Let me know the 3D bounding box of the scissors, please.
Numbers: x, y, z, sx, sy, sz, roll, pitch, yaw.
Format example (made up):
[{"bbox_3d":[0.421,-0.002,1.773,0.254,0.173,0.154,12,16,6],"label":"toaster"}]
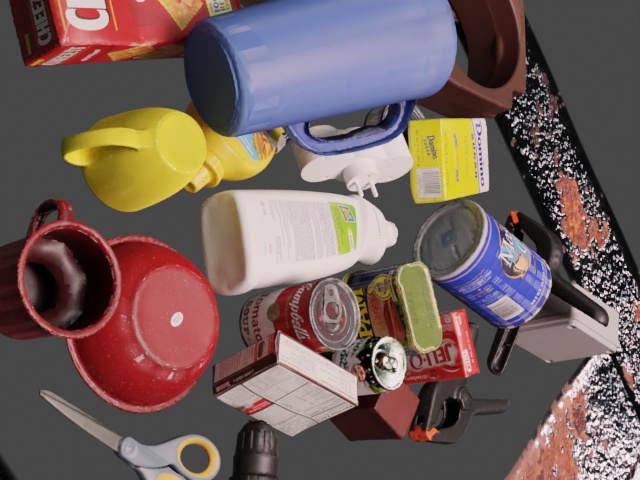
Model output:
[{"bbox_3d":[-0.154,0.173,0.933,0.201,0.016,0.096,56,46,-20],"label":"scissors"}]

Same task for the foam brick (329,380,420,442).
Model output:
[{"bbox_3d":[0.053,0.171,1.100,0.053,0.078,0.051,50,51,-25],"label":"foam brick"}]

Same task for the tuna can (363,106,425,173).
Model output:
[{"bbox_3d":[0.089,-0.119,1.238,0.085,0.034,0.086,13,71,-43],"label":"tuna can"}]

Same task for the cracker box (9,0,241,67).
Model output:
[{"bbox_3d":[-0.178,-0.249,0.969,0.213,0.072,0.164,-13,89,-46],"label":"cracker box"}]

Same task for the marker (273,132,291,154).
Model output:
[{"bbox_3d":[-0.021,-0.130,1.140,0.121,0.020,0.020,-48,115,-40],"label":"marker"}]

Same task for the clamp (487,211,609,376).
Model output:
[{"bbox_3d":[0.255,0.058,1.318,0.036,0.165,0.210,31,34,-39],"label":"clamp"}]

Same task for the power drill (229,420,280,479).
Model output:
[{"bbox_3d":[-0.016,0.277,1.022,0.187,0.057,0.184,22,62,-39],"label":"power drill"}]

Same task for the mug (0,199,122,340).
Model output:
[{"bbox_3d":[-0.220,0.025,0.853,0.093,0.082,0.117,11,73,-44],"label":"mug"}]

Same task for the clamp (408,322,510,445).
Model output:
[{"bbox_3d":[0.163,0.189,1.237,0.120,0.039,0.171,55,50,-14],"label":"clamp"}]

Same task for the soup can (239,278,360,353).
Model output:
[{"bbox_3d":[-0.021,0.077,1.029,0.068,0.102,0.068,13,72,-43],"label":"soup can"}]

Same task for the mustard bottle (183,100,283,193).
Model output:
[{"bbox_3d":[-0.081,-0.115,1.046,0.096,0.058,0.191,50,50,-22],"label":"mustard bottle"}]

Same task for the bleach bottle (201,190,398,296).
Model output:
[{"bbox_3d":[-0.007,0.001,1.092,0.250,0.068,0.102,0,80,-48],"label":"bleach bottle"}]

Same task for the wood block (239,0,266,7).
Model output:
[{"bbox_3d":[0.011,-0.250,1.139,0.205,0.090,0.091,34,72,-36],"label":"wood block"}]

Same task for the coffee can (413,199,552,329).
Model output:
[{"bbox_3d":[0.192,0.030,1.256,0.140,0.103,0.102,35,57,-35],"label":"coffee can"}]

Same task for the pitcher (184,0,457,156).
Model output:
[{"bbox_3d":[0.000,-0.164,1.004,0.242,0.145,0.149,-20,77,-31],"label":"pitcher"}]

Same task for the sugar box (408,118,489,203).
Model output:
[{"bbox_3d":[0.154,-0.096,1.245,0.176,0.048,0.093,-15,103,-62],"label":"sugar box"}]

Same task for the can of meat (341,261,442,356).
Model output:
[{"bbox_3d":[0.078,0.077,1.143,0.057,0.084,0.102,-14,91,-46],"label":"can of meat"}]

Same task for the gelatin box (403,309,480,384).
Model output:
[{"bbox_3d":[0.126,0.118,1.178,0.030,0.089,0.073,-11,88,-47],"label":"gelatin box"}]

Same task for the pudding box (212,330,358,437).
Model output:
[{"bbox_3d":[-0.032,0.138,1.007,0.113,0.090,0.039,33,40,-37],"label":"pudding box"}]

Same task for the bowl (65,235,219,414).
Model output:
[{"bbox_3d":[-0.143,0.071,0.941,0.161,0.055,0.162,12,72,-43],"label":"bowl"}]
